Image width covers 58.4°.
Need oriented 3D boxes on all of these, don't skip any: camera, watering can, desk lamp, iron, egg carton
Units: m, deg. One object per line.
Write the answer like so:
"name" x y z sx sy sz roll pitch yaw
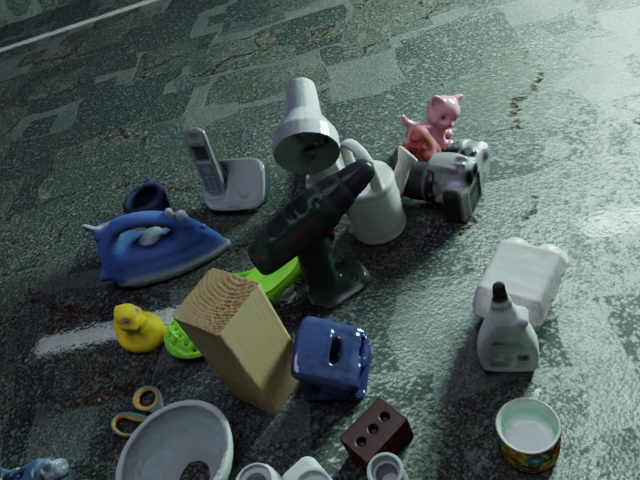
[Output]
"camera" 0.216 -0.119 1.013 0.136 0.101 0.143 11 52 31
"watering can" 0.085 -0.096 0.976 0.100 0.194 0.173 22 59 37
"desk lamp" -0.013 -0.187 1.094 0.117 0.214 0.203 -13 44 11
"iron" -0.315 -0.007 1.095 0.258 0.142 0.118 -15 44 9
"egg carton" 0.288 0.063 0.825 0.107 0.070 0.150 13 54 33

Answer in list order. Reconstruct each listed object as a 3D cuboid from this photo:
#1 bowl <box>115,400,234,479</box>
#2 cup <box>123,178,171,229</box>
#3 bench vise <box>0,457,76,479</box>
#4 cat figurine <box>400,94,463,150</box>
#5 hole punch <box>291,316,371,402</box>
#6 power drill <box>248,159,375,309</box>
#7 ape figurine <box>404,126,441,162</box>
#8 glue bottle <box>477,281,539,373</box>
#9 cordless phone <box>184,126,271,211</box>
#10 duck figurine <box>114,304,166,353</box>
"bowl" -0.184 0.308 0.776 0.167 0.075 0.167 -12 44 12
"cup" -0.348 -0.066 1.202 0.091 0.095 0.117 -15 43 8
"bench vise" -0.456 0.315 0.777 0.207 0.220 0.121 -29 43 -6
"cat figurine" 0.219 -0.235 1.115 0.127 0.118 0.067 -10 45 14
"hole punch" 0.018 0.167 0.819 0.101 0.091 0.108 -5 46 18
"power drill" 0.008 0.003 0.900 0.230 0.209 0.075 -33 44 -10
"ape figurine" 0.192 -0.175 1.085 0.076 0.092 0.077 -29 43 -6
"glue bottle" 0.234 0.109 0.726 0.078 0.173 0.037 -4 46 20
"cordless phone" -0.188 -0.147 1.149 0.147 0.185 0.094 -2 47 21
"duck figurine" -0.325 0.143 0.992 0.104 0.086 0.078 13 54 33
